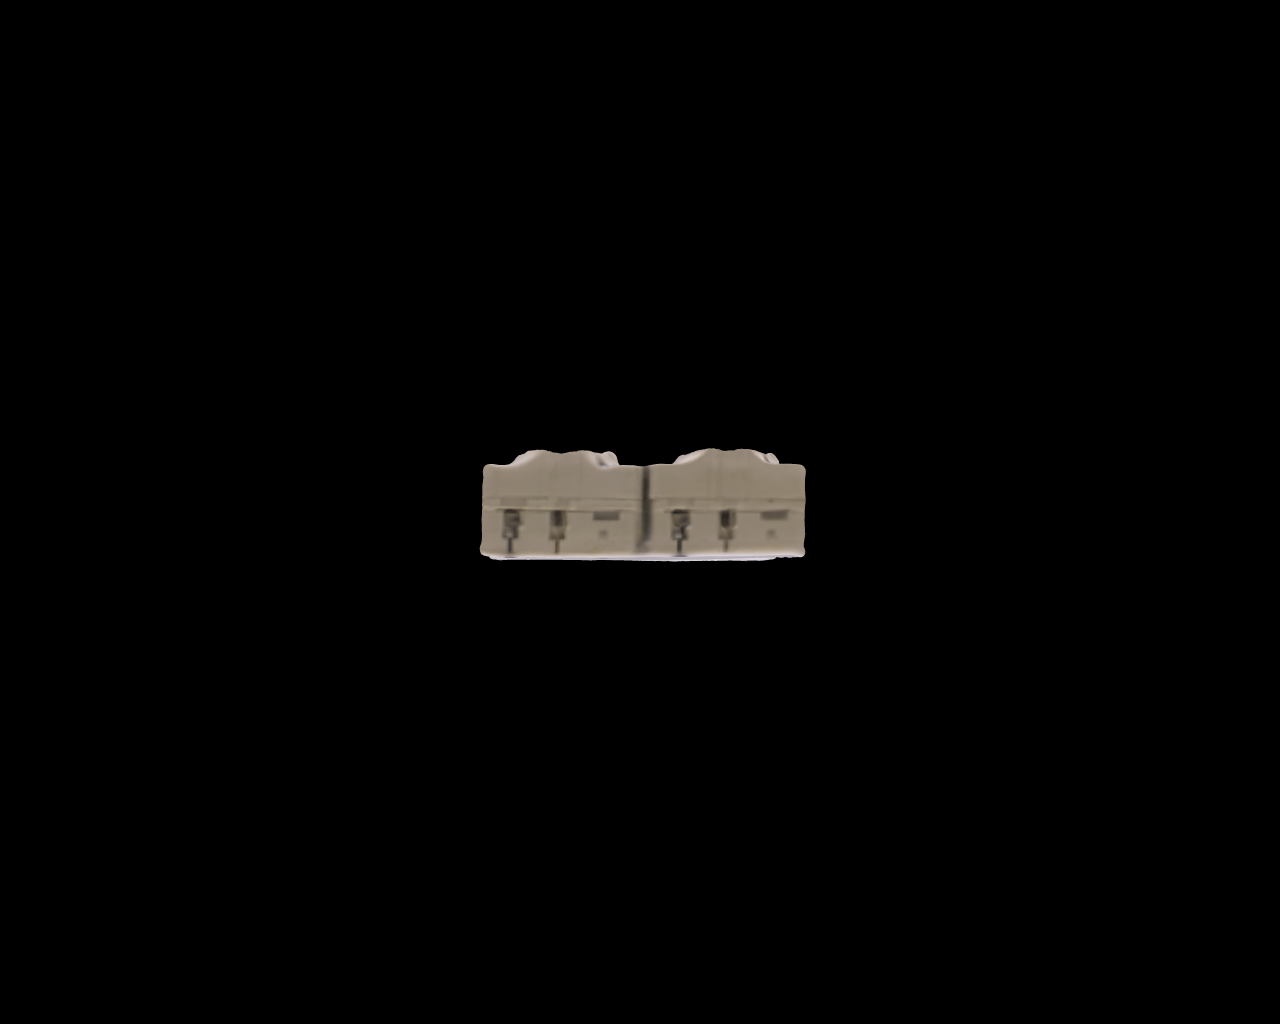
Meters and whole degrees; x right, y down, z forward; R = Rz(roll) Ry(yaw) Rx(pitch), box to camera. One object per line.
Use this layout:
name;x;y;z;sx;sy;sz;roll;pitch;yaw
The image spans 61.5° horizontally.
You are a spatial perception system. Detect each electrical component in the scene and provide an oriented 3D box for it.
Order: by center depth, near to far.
electrical component;0.001;-0.003;0.650;0.186;0.060;0.105;0;-3;-2
